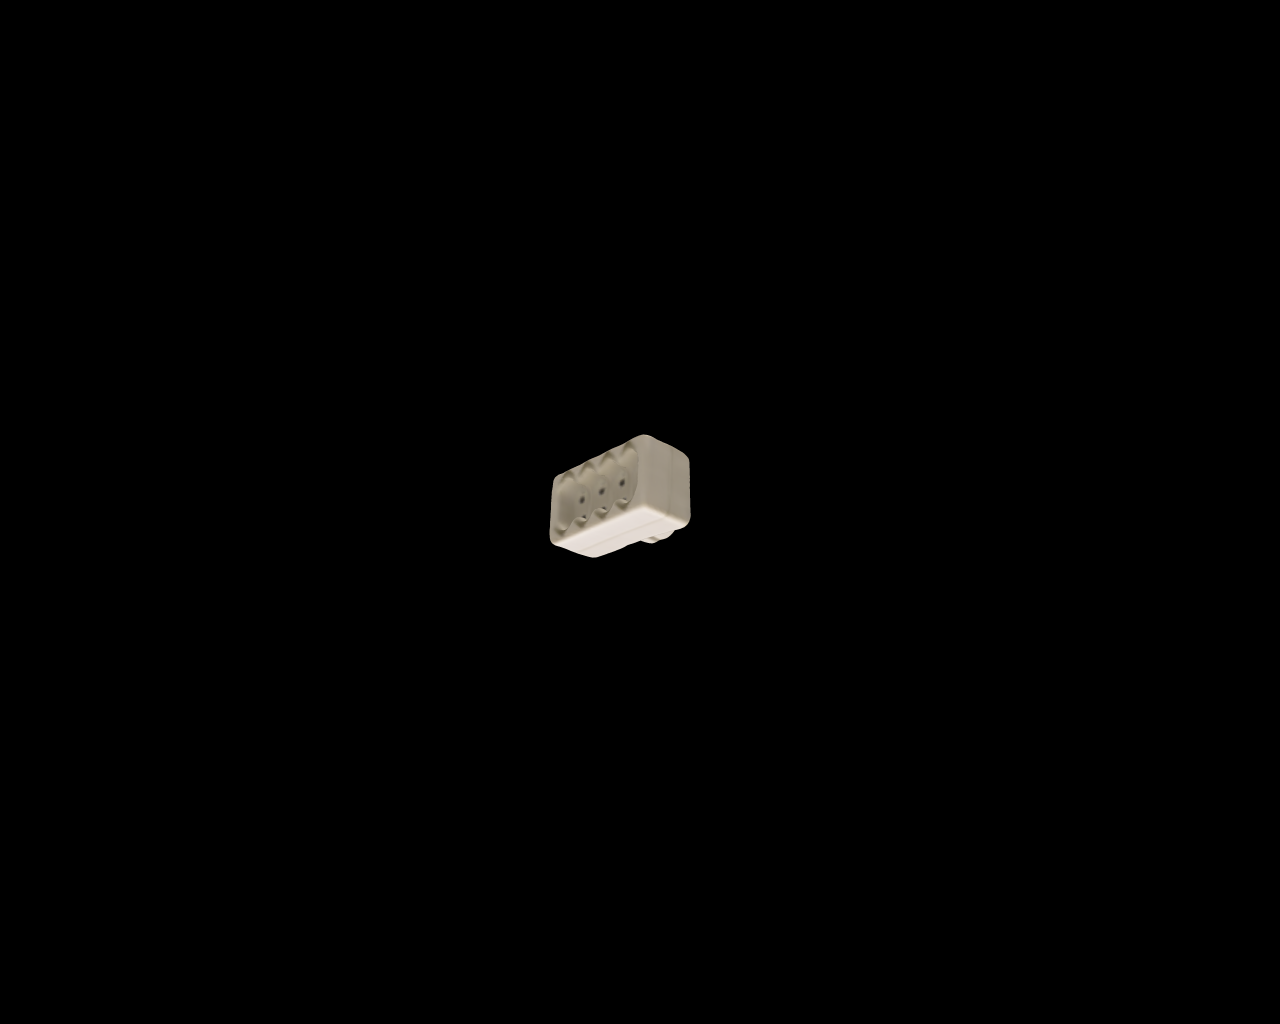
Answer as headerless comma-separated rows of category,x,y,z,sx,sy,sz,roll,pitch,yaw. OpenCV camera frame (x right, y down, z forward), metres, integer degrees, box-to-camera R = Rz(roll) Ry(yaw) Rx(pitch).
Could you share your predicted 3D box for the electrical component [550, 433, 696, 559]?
electrical component,0.001,-0.003,0.650,0.076,0.047,0.083,21,-31,-40
